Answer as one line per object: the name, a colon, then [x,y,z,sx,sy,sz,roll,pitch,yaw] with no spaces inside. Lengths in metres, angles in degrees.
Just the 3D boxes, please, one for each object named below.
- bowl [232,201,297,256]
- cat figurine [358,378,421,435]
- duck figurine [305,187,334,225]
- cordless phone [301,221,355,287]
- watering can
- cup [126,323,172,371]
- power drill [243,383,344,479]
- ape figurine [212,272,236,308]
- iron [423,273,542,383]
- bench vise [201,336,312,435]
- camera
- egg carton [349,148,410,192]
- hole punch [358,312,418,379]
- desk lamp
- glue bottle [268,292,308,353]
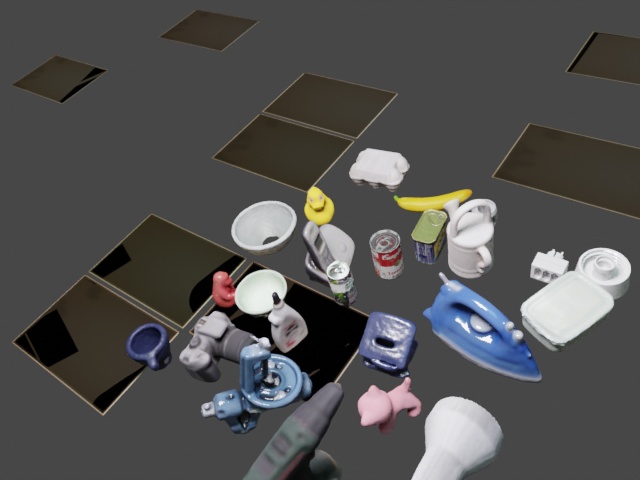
bowl: [-0.134,-0.017,1.450,0.167,0.075,0.167,-8,47,8]
cat figurine: [0.122,0.302,1.062,0.128,0.118,0.067,-31,48,-13]
duck figurine: [-0.008,-0.101,1.484,0.077,0.086,0.104,-15,47,2]
cordless phone: [0.012,0.005,1.315,0.094,0.185,0.147,5,50,19]
watering can: [0.321,-0.017,1.245,0.101,0.194,0.172,-38,50,-19]
cup: [-0.359,0.252,1.252,0.092,0.095,0.117,-26,47,-9]
power drill: [-0.029,0.370,0.978,0.075,0.209,0.230,31,62,35]
ape figurine: [-0.223,0.110,1.346,0.076,0.092,0.077,-20,47,-3]
iron: [0.324,0.164,1.116,0.119,0.142,0.257,-39,51,-20]
bench vise: [-0.125,0.280,1.078,0.208,0.220,0.121,-36,50,-18]
camera: [-0.209,0.229,1.228,0.136,0.101,0.143,13,53,25]
egg carton: [0.159,-0.187,1.529,0.150,0.069,0.107,12,53,25]
hole punch: [0.139,0.212,1.157,0.108,0.091,0.101,13,54,25]
desk lamp: [0.199,0.380,0.904,0.117,0.214,0.203,20,56,29]
glue bottle: [-0.076,0.164,1.202,0.037,0.173,0.078,31,62,35]
